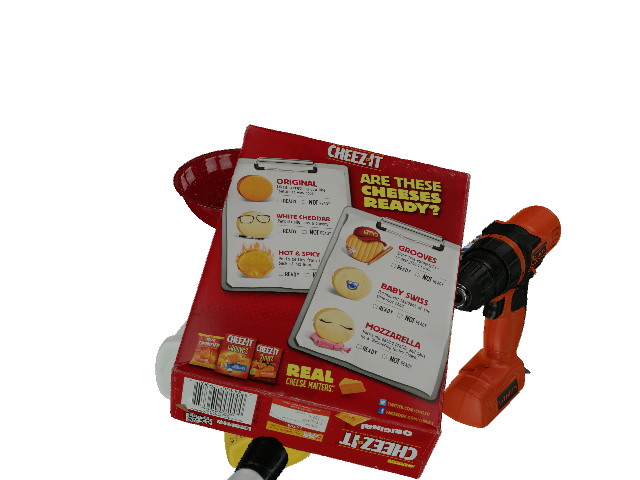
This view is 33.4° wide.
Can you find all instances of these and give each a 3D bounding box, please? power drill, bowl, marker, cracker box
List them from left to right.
[{"bbox_3d":[-0.040,0.113,0.415,0.020,0.020,0.121,0,23,20],"label":"marker"},{"bbox_3d":[-0.101,-0.055,1.323,0.162,0.055,0.162,0,31,0],"label":"bowl"},{"bbox_3d":[0.005,0.035,0.709,0.164,0.213,0.072,13,-40,0],"label":"cracker box"},{"bbox_3d":[0.156,0.075,0.973,0.057,0.188,0.184,24,33,28],"label":"power drill"}]

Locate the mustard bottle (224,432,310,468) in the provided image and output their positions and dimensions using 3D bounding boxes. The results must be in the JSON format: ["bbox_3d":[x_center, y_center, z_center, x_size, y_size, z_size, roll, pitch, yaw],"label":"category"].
[{"bbox_3d":[-0.075,0.191,1.261,0.096,0.058,0.192,-9,29,-10],"label":"mustard bottle"}]

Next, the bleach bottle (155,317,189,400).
[{"bbox_3d":[-0.083,0.081,1.089,0.102,0.068,0.250,8,22,7],"label":"bleach bottle"}]

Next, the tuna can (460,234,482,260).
[{"bbox_3d":[0.204,0.037,1.284,0.033,0.086,0.086,-37,10,-15],"label":"tuna can"}]
